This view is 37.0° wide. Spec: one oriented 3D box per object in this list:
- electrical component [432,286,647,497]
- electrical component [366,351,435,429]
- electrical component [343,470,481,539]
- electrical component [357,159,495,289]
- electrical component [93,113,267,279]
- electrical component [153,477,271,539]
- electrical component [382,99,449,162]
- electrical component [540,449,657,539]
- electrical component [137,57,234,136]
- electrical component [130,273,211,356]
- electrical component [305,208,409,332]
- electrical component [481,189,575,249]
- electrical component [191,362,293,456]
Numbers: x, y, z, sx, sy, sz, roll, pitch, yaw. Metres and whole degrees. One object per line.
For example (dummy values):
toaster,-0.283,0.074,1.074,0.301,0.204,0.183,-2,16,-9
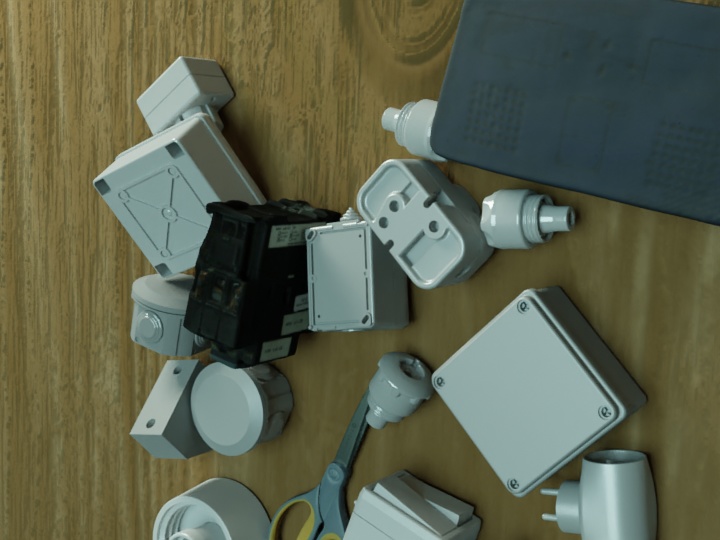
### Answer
electrical component,0.125,0.085,0.764,0.108,0.056,0.108,-46,70,29
electrical component,0.026,0.098,0.841,0.048,0.048,0.062,46,124,22
electrical component,0.036,0.196,0.832,0.096,0.062,0.061,28,110,29
electrical component,0.051,-0.035,0.799,0.053,0.059,0.095,-47,69,28
electrical component,-0.149,-0.061,0.910,0.109,0.056,0.108,-20,113,34
electrical component,-0.136,0.245,0.954,0.108,0.060,0.108,4,97,34
electrical component,0.046,-0.107,0.806,0.062,0.043,0.043,20,106,32
electrical component,0.164,0.167,0.754,0.079,0.043,0.077,-2,94,34
electrical component,-0.143,-0.133,0.928,0.066,0.047,0.076,-36,75,31
electrical component,-0.161,0.037,0.940,0.080,0.080,0.051,23,112,30
electrical component,0.000,0.000,0.841,0.062,0.061,0.096,-6,83,35
electrical component,0.121,-0.036,0.762,0.062,0.043,0.043,1,96,33
electrical component,-0.102,0.115,0.924,0.080,0.051,0.080,4,97,34
